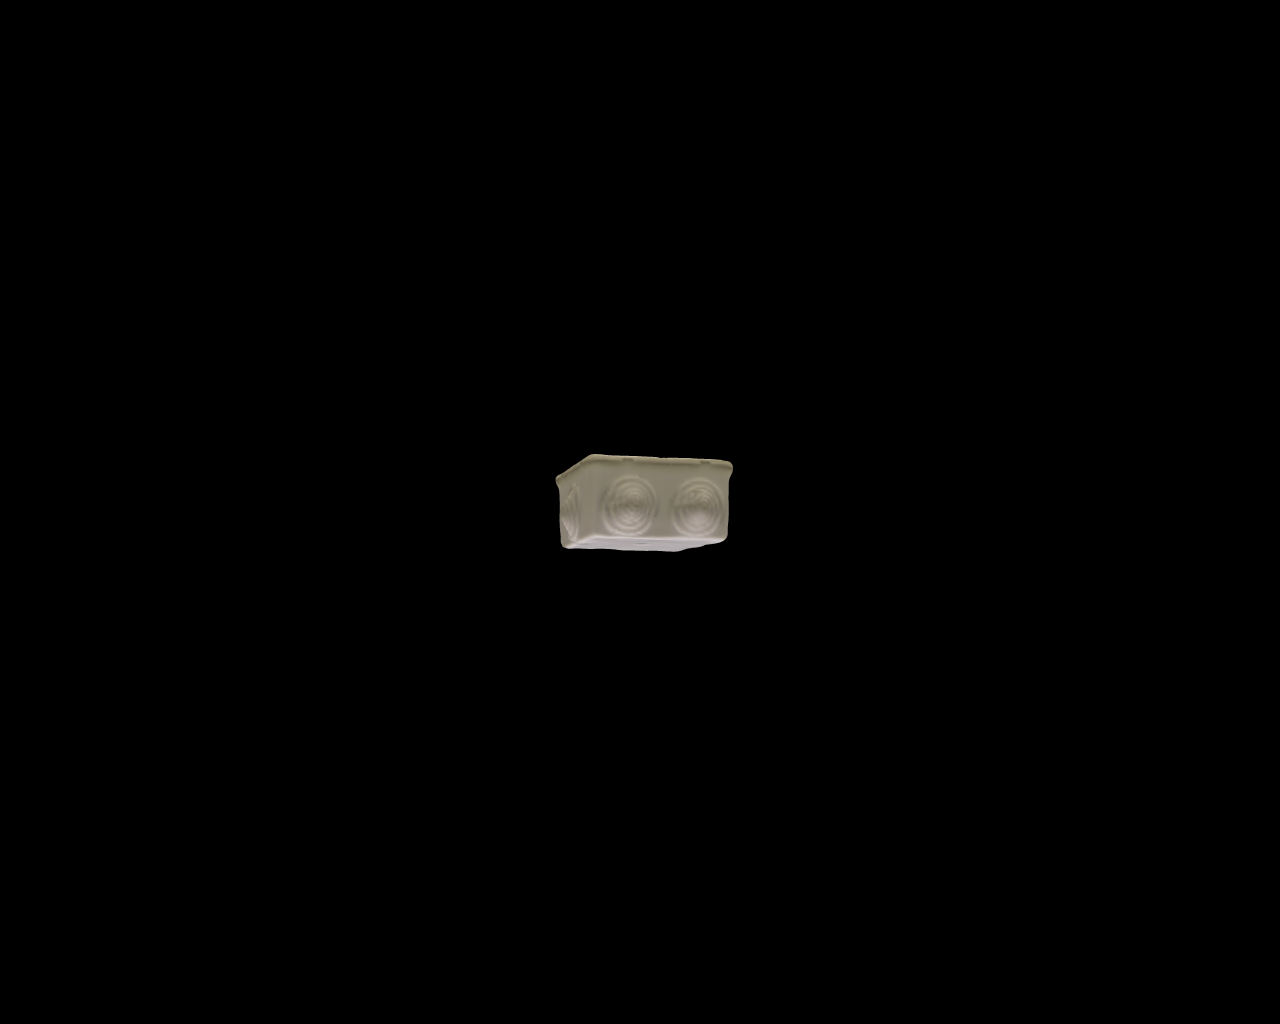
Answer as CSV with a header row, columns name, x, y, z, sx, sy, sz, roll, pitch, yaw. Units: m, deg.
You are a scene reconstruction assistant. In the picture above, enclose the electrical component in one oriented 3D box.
name,x,y,z,sx,sy,sz,roll,pitch,yaw
electrical component,0.001,-0.003,0.650,0.100,0.048,0.099,2,-7,-18
